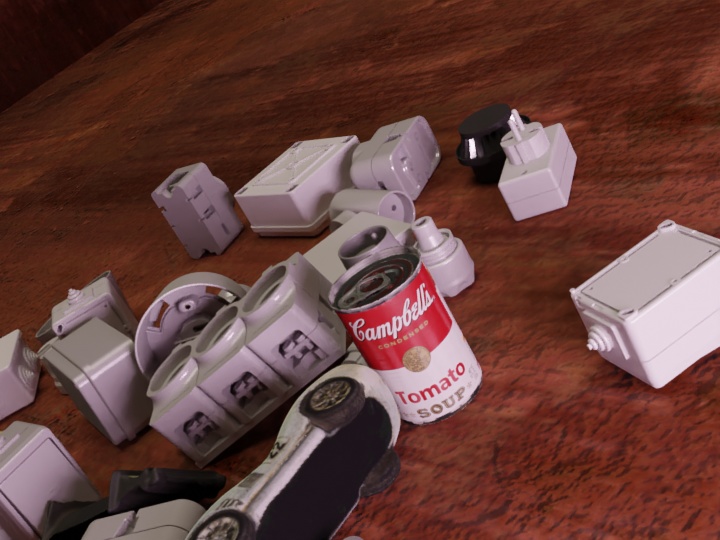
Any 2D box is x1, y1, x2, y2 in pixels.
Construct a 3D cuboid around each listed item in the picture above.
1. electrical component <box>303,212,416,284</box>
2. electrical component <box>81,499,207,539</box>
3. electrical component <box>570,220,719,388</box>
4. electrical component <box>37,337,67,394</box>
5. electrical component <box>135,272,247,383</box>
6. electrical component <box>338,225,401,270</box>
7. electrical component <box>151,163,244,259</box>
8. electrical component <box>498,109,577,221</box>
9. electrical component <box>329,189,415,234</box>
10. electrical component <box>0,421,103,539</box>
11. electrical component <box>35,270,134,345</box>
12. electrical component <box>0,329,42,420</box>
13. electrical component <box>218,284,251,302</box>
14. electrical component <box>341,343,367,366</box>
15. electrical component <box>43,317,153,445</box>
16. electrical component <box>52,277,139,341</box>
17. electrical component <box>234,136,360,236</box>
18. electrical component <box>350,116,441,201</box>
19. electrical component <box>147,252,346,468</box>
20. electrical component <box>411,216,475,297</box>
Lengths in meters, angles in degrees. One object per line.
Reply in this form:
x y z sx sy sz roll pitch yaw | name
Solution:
0.000 0.000 0.901 0.100 0.048 0.100 -38 25 -17 | electrical component
-0.138 0.191 0.681 0.095 0.053 0.059 -18 27 24 | electrical component
0.177 0.026 0.640 0.096 0.061 0.062 -35 25 -10 | electrical component
-0.287 0.091 1.049 0.040 0.046 0.040 -25 25 12 | electrical component
-0.132 0.053 0.891 0.099 0.099 0.064 -27 18 7 | electrical component
0.028 0.012 0.813 0.044 0.077 0.079 -38 26 -18 | electrical component
-0.174 -0.066 1.174 0.050 0.089 0.055 -10 31 38 | electrical component
0.142 -0.098 0.899 0.047 0.075 0.083 -17 27 27 | electrical component
-0.001 -0.042 0.990 0.079 0.043 0.077 -42 27 -25 | electrical component
-0.250 0.160 0.812 0.061 0.096 0.061 -1 37 47 | electrical component
-0.284 0.049 1.104 0.099 0.064 0.099 -24 25 12 | electrical component
-0.376 0.117 1.095 0.100 0.048 0.099 -29 24 2 | electrical component
-0.110 0.041 0.957 0.040 0.040 0.046 -24 31 14 | electrical component
0.006 0.070 0.770 0.040 0.040 0.078 -4 35 45 | electrical component
-0.220 0.095 0.929 0.057 0.078 0.113 -36 25 -21 | electrical component
-0.247 0.053 1.016 0.062 0.096 0.061 -31 23 -4 | electrical component
-0.057 -0.088 1.125 0.109 0.056 0.109 2 39 50 | electrical component
0.032 -0.105 1.061 0.059 0.053 0.095 -12 30 34 | electrical component
-0.086 0.064 0.812 0.150 0.062 0.089 -40 21 17 | electrical component
0.061 -0.012 0.841 0.043 0.062 0.043 -25 25 12 | electrical component
